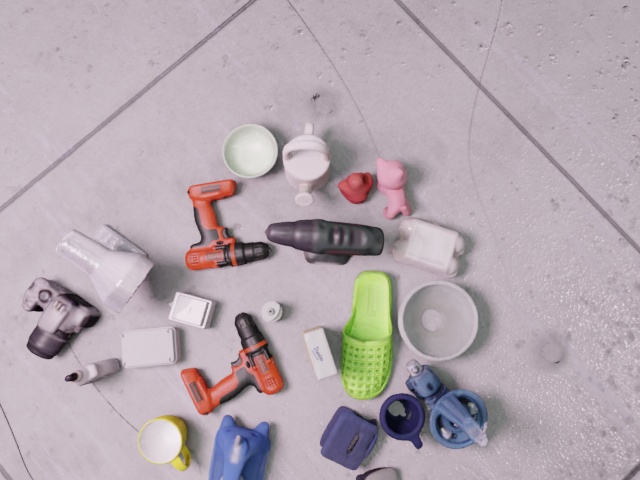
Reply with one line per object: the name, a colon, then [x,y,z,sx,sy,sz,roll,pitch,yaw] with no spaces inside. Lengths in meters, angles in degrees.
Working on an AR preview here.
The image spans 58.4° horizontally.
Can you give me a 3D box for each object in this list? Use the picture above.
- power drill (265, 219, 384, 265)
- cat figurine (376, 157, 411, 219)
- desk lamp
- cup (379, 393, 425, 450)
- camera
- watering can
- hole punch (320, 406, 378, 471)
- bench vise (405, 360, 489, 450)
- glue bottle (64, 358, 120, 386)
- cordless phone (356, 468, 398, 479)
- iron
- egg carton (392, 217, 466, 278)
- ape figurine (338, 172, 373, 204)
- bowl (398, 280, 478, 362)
power drill: [0.011,0.004,1.161,0.229,0.208,0.076,2,83,0]
cat figurine: [0.160,-0.115,1.223,0.067,0.118,0.128,-16,83,-2]
desk lamp: [-0.423,0.051,1.150,0.203,0.213,0.118,34,84,4]
cup: [0.170,0.367,1.173,0.092,0.095,0.118,-31,84,-4]
camera: [-0.562,0.168,1.190,0.143,0.101,0.137,33,84,4]
watering can: [-0.025,-0.160,1.189,0.101,0.194,0.173,-19,83,-2]
hole punch: [0.062,0.406,1.169,0.101,0.091,0.109,29,83,3]
bench vise: [0.242,0.333,1.115,0.207,0.220,0.121,31,84,4]
glue bottle: [-0.464,0.267,1.142,0.078,0.173,0.037,-23,83,-3]
cordless phone: [0.120,0.532,1.106,0.094,0.185,0.147,-7,83,-1]
iron: [-0.174,0.490,1.131,0.118,0.141,0.258,9,83,1]
egg carton: [0.234,0.015,1.231,0.150,0.069,0.107,17,83,2]
ape figurine: [0.077,-0.120,1.236,0.078,0.092,0.076,2,83,0]
bowl: [0.243,0.169,1.209,0.167,0.075,0.167,0,83,0]
